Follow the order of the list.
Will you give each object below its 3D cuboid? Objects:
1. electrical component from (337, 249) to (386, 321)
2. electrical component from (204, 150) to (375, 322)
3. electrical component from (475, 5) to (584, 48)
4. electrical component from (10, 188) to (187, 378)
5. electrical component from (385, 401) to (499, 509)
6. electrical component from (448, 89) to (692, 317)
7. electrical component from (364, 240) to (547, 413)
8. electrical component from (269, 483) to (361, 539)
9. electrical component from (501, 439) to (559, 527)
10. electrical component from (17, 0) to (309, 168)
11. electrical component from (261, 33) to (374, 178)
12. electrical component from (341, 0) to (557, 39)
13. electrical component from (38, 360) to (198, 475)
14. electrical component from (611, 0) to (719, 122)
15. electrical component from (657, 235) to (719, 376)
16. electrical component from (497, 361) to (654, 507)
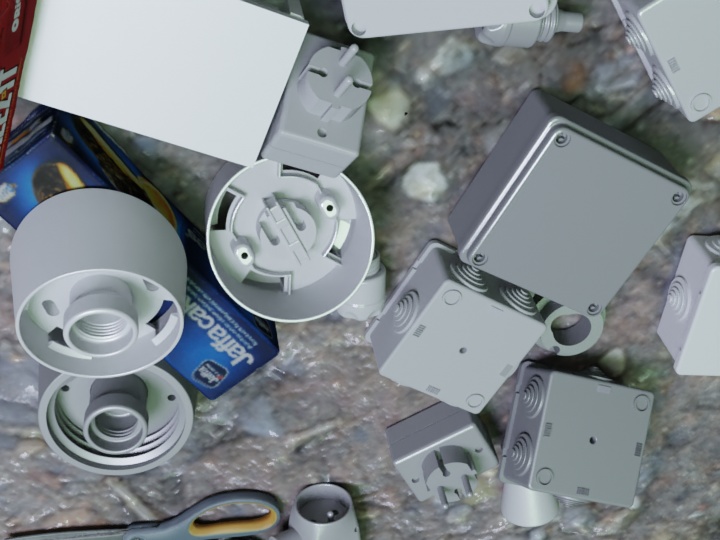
[{"bbox_3d":[0.000,0.000,0.694,0.035,0.035,0.061,-3,120,-7],"label":"electrical component"},{"bbox_3d":[-0.045,-0.026,0.650,0.099,0.064,0.099,-7,117,-13],"label":"electrical component"},{"bbox_3d":[0.098,-0.145,0.618,0.061,0.035,0.035,2,122,-13],"label":"electrical component"},{"bbox_3d":[-0.146,0.012,0.604,0.099,0.064,0.099,-7,137,-7],"label":"electrical component"},{"bbox_3d":[0.062,0.138,0.766,0.066,0.076,0.047,-27,122,8],"label":"electrical component"},{"bbox_3d":[0.129,-0.040,0.676,0.109,0.056,0.108,22,116,-21],"label":"electrical component"},{"bbox_3d":[0.064,0.041,0.721,0.100,0.048,0.099,25,115,-23],"label":"electrical component"},{"bbox_3d":[-0.042,0.209,0.806,0.079,0.043,0.077,-18,126,-26],"label":"electrical component"},{"bbox_3d":[0.126,0.154,0.808,0.044,0.044,0.065,-11,118,-2],"label":"electrical component"},{"bbox_3d":[-0.115,-0.127,0.579,0.150,0.061,0.089,16,118,-18],"label":"electrical component"},{"bbox_3d":[-0.017,-0.098,0.592,0.047,0.065,0.077,15,160,-18],"label":"electrical component"},{"bbox_3d":[0.044,-0.169,0.561,0.113,0.057,0.078,-2,125,15],"label":"electrical component"},{"bbox_3d":[-0.159,0.087,0.708,0.108,0.060,0.108,-4,123,-6],"label":"electrical component"},{"bbox_3d":[0.206,-0.146,0.625,0.100,0.048,0.099,-31,121,11],"label":"electrical component"},{"bbox_3d":[0.261,0.024,0.741,0.100,0.048,0.099,2,122,-10],"label":"electrical component"},{"bbox_3d":[0.154,0.117,0.761,0.100,0.048,0.099,13,86,-16],"label":"electrical component"}]
